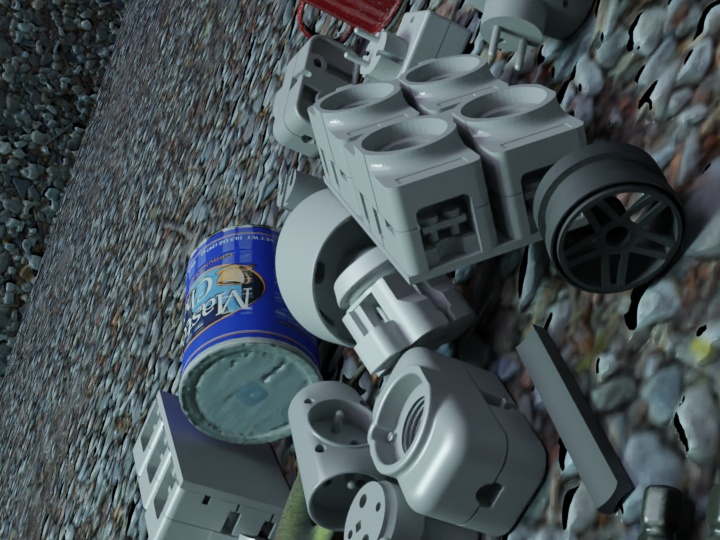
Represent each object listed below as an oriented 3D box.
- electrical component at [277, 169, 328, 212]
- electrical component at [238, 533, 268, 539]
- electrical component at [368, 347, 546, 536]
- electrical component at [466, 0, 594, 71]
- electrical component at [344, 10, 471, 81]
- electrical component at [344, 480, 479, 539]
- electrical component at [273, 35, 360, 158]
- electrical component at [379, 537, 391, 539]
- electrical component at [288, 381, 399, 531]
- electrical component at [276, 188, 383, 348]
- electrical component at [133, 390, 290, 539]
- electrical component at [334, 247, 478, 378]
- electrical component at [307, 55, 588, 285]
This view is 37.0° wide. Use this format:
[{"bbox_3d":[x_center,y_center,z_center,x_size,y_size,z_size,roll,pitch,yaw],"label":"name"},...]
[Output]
[{"bbox_3d":[-0.040,-0.060,0.889,0.040,0.046,0.040,-49,29,40],"label":"electrical component"},{"bbox_3d":[-0.071,0.219,0.709,0.043,0.043,0.081,-9,62,65],"label":"electrical component"},{"bbox_3d":[0.044,0.083,0.545,0.053,0.059,0.095,-62,23,17],"label":"electrical component"},{"bbox_3d":[0.092,-0.155,0.628,0.043,0.077,0.079,-22,51,61],"label":"electrical component"},{"bbox_3d":[0.025,-0.149,0.779,0.083,0.076,0.047,-68,22,3],"label":"electrical component"},{"bbox_3d":[0.026,0.134,0.547,0.045,0.055,0.045,-49,29,40],"label":"electrical component"},{"bbox_3d":[-0.041,-0.153,0.964,0.059,0.054,0.095,-34,40,55],"label":"electrical component"},{"bbox_3d":[0.033,0.159,0.507,0.077,0.065,0.047,-33,31,8],"label":"electrical component"},{"bbox_3d":[0.004,0.102,0.597,0.077,0.079,0.044,-110,29,-56],"label":"electrical component"},{"bbox_3d":[0.000,0.000,0.675,0.064,0.099,0.099,20,89,62],"label":"electrical component"},{"bbox_3d":[-0.113,0.158,0.799,0.061,0.089,0.150,-65,22,10],"label":"electrical component"},{"bbox_3d":[0.022,0.019,0.606,0.057,0.078,0.058,56,134,16],"label":"electrical component"},{"bbox_3d":[0.043,-0.068,0.605,0.186,0.105,0.060,-127,20,-65],"label":"electrical component"}]
